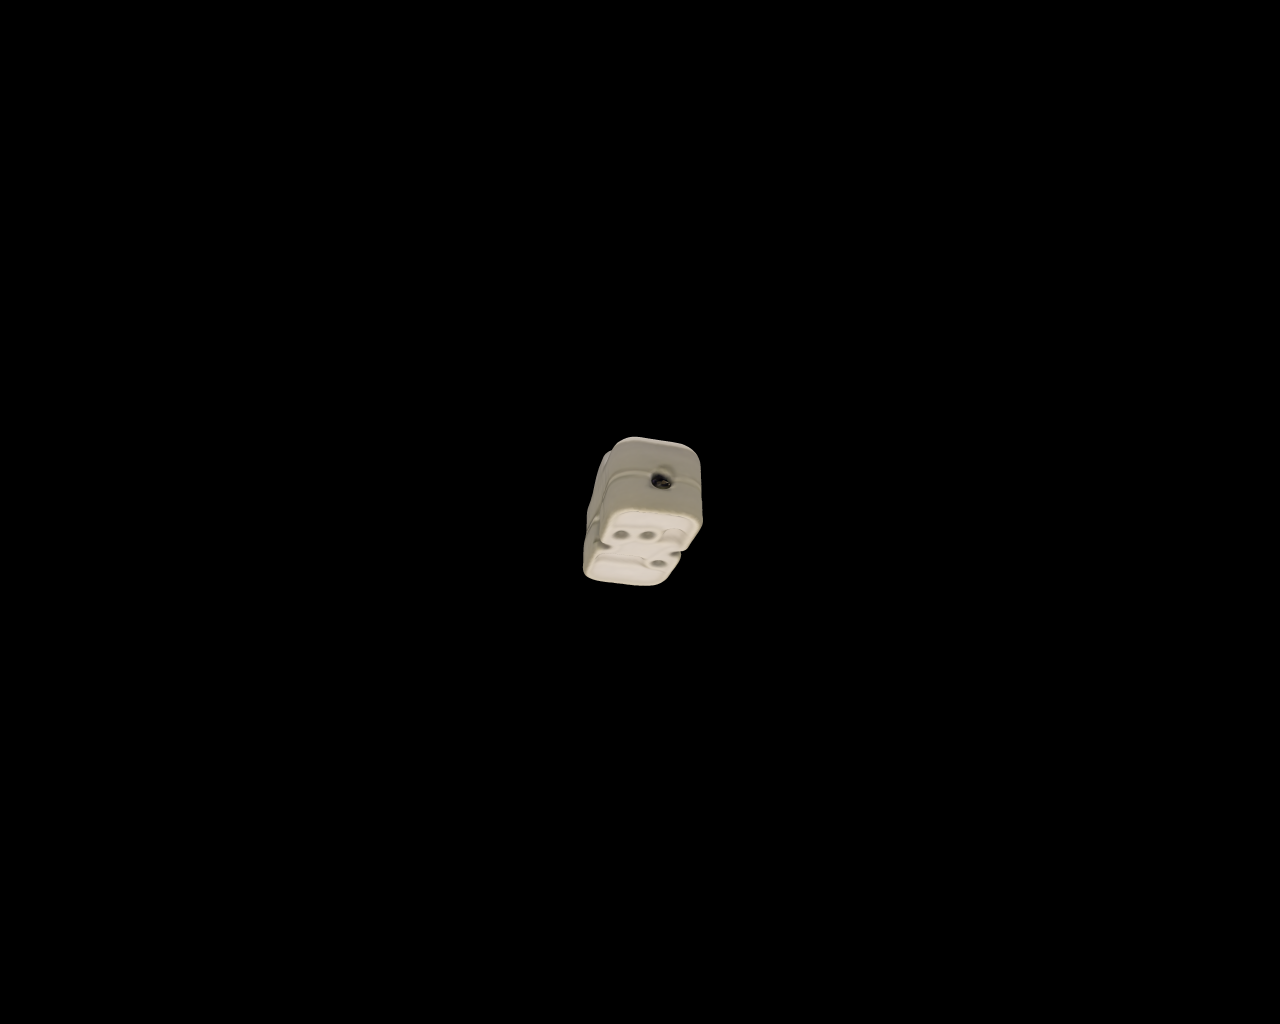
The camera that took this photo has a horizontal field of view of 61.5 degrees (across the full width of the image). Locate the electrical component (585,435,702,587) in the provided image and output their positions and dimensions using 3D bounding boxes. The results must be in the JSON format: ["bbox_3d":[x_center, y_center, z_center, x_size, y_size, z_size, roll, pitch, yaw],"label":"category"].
[{"bbox_3d":[0.001,-0.003,0.650,0.054,0.059,0.095,8,-31,-13],"label":"electrical component"}]
